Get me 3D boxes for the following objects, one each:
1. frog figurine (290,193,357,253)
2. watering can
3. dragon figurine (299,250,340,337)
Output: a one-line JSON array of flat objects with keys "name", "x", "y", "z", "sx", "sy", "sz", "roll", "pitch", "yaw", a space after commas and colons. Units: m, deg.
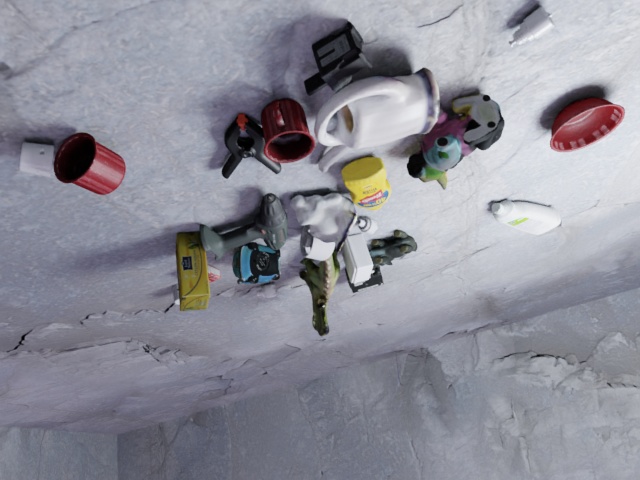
[{"name": "frog figurine", "x": 0.004, "y": -0.062, "z": 1.239, "sx": 0.159, "sy": 0.125, "sz": 0.134, "roll": 28, "pitch": 142, "yaw": 0}, {"name": "watering can", "x": 0.095, "y": -0.216, "z": 0.959, "sx": 0.225, "sy": 0.105, "sz": 0.344, "roll": -15, "pitch": 170, "yaw": -7}, {"name": "dragon figurine", "x": 0.015, "y": 0.153, "z": 1.489, "sx": 0.122, "sy": 0.247, "sz": 0.402, "roll": -4, "pitch": 154, "yaw": -7}]
